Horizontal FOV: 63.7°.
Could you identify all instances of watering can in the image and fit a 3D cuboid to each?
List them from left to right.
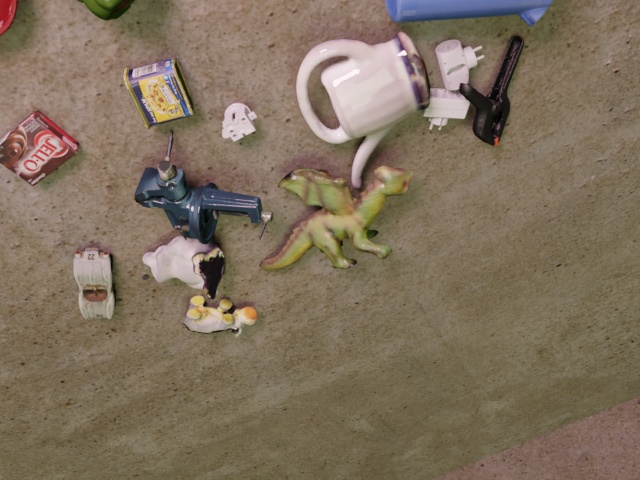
[{"bbox_3d":[0.093,-0.231,0.926,0.223,0.106,0.341,-22,144,10],"label":"watering can"}]

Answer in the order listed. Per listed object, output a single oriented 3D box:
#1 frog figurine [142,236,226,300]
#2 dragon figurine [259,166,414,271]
[{"bbox_3d":[-0.286,0.047,1.098,0.160,0.125,0.134,10,150,28],"label":"frog figurine"},{"bbox_3d":[0.003,-0.053,1.053,0.408,0.125,0.238,-15,125,20],"label":"dragon figurine"}]
